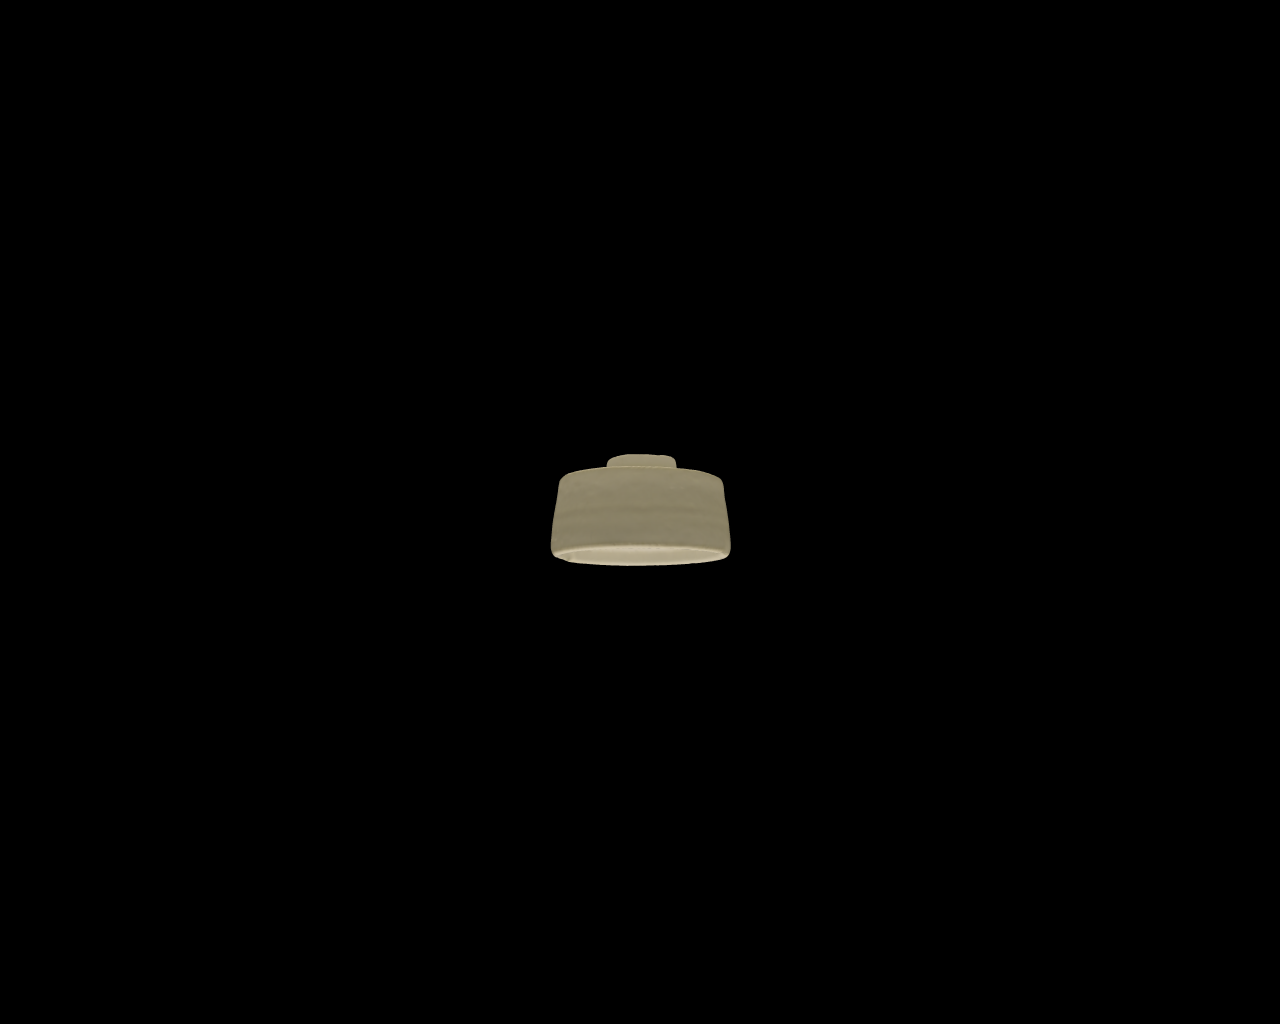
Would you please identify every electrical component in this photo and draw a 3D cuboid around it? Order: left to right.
[{"bbox_3d":[0.001,-0.003,0.650,0.108,0.060,0.108,0,-8,0],"label":"electrical component"}]
